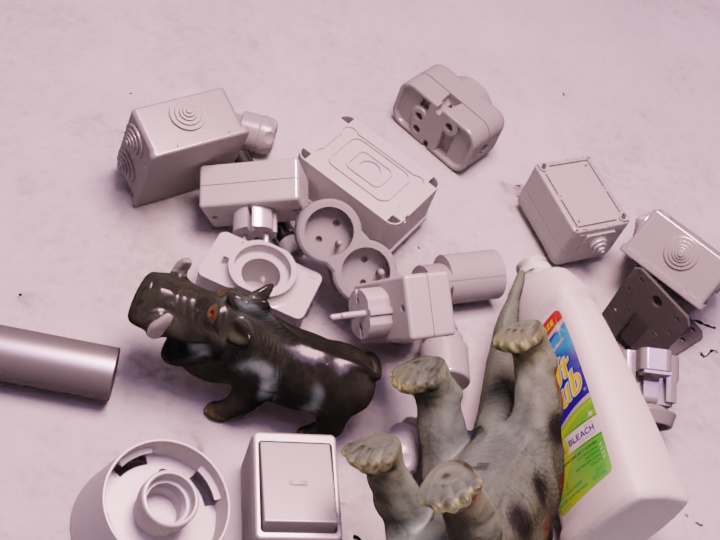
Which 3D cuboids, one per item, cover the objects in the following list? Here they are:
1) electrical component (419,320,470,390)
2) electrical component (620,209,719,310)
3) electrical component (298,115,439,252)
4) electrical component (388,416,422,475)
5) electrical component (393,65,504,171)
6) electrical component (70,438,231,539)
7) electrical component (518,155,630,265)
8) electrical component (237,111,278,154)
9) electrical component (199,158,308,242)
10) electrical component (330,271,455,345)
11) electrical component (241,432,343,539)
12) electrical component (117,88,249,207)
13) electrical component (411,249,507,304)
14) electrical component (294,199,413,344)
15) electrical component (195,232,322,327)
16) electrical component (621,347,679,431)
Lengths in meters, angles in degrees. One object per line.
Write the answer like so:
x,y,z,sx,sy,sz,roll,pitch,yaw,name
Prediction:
0.068,0.065,0.876,0.040,0.040,0.078,8,53,-11,electrical component
0.288,-0.012,0.968,0.100,0.048,0.100,39,14,13,electrical component
0.002,-0.071,0.946,0.113,0.057,0.078,37,53,12,electrical component
0.039,0.129,0.824,0.035,0.035,0.061,33,50,9,electrical component
0.088,-0.149,1.032,0.095,0.053,0.059,43,54,16,electrical component
-0.141,0.167,0.738,0.099,0.064,0.099,16,52,-22,electrical component
0.196,-0.048,0.986,0.062,0.061,0.096,-11,58,-24,electrical component
-0.107,-0.127,0.969,0.061,0.035,0.035,15,52,-2,electrical component
-0.087,-0.047,0.893,0.083,0.047,0.075,-4,70,7,electrical component
0.016,0.031,0.798,0.076,0.083,0.047,-5,87,-27,electrical component
-0.049,0.155,0.761,0.062,0.061,0.096,4,54,-14,electrical component
-0.151,-0.104,0.899,0.100,0.099,0.048,-20,75,-28,electrical component
0.080,0.007,0.920,0.081,0.043,0.043,-6,57,-20,electrical component
0.000,0.000,0.888,0.052,0.074,0.138,-43,97,-4,electrical component
-0.082,0.014,0.858,0.089,0.055,0.050,24,51,1,electrical component
0.230,0.100,0.882,0.058,0.078,0.057,7,73,-5,electrical component
